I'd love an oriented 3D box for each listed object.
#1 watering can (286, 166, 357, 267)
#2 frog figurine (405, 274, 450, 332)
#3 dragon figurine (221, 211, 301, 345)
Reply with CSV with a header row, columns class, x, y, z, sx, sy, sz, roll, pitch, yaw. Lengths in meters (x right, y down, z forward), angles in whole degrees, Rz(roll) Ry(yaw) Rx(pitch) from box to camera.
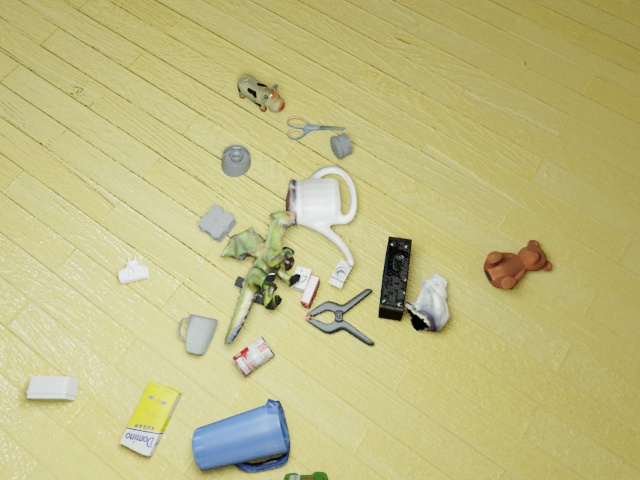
class,x,y,z,sx,sy,sz,roll,pitch,yaw
watering can,0.005,-0.080,1.589,0.224,0.102,0.355,-2,63,2
frog figurine,0.332,0.180,1.484,0.161,0.122,0.136,-41,107,-22
dragon figurine,-0.199,0.078,1.508,0.411,0.120,0.246,-48,53,-4
